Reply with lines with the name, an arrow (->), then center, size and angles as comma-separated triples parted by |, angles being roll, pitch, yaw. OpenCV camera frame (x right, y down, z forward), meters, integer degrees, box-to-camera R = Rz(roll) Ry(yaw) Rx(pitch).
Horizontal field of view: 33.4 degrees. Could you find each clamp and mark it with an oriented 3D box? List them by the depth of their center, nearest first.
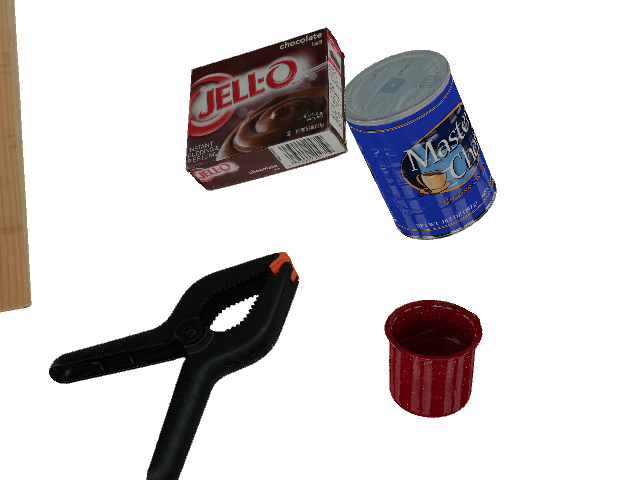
clamp -> -0.107, 0.081, 0.846 | 0.165, 0.209, 0.036 | 29, -24, 35

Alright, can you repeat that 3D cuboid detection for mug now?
mug -> 0.116, 0.112, 1.046 | 0.093, 0.081, 0.117 | 26, 42, 35

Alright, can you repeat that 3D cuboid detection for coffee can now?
coffee can -> 0.090, -0.086, 0.968 | 0.103, 0.140, 0.103 | -19, 35, 14

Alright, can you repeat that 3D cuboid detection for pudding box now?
pudding box -> -0.038, -0.092, 0.753 | 0.114, 0.090, 0.039 | -12, -32, 19

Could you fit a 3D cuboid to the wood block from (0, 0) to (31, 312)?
wood block -> -0.222, -0.065, 0.600 | 0.090, 0.206, 0.090 | -9, 27, -27
